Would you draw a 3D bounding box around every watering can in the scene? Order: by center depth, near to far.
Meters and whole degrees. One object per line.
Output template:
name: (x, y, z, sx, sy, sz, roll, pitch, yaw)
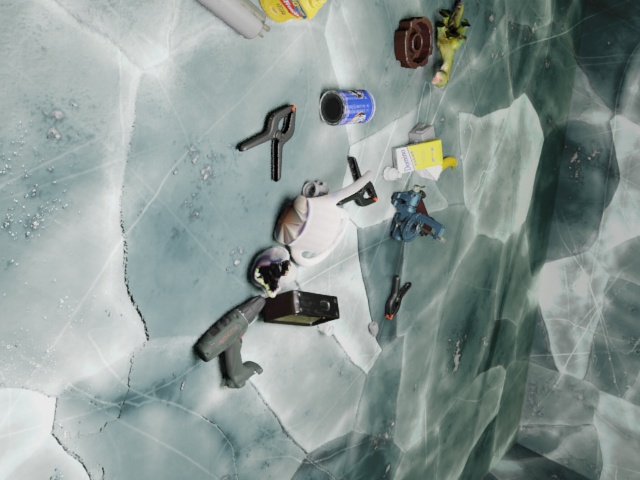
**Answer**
watering can: (0.005, -0.075, 1.488, 0.223, 0.344, 0.106, 16, 18, -42)

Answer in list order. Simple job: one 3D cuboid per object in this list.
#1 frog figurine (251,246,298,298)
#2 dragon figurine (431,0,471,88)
frog figurine: (-0.125, 0.083, 1.461, 0.123, 0.137, 0.160, 8, 7, 6)
dragon figurine: (0.473, -0.702, 1.893, 0.122, 0.420, 0.237, 15, -40, 13)
